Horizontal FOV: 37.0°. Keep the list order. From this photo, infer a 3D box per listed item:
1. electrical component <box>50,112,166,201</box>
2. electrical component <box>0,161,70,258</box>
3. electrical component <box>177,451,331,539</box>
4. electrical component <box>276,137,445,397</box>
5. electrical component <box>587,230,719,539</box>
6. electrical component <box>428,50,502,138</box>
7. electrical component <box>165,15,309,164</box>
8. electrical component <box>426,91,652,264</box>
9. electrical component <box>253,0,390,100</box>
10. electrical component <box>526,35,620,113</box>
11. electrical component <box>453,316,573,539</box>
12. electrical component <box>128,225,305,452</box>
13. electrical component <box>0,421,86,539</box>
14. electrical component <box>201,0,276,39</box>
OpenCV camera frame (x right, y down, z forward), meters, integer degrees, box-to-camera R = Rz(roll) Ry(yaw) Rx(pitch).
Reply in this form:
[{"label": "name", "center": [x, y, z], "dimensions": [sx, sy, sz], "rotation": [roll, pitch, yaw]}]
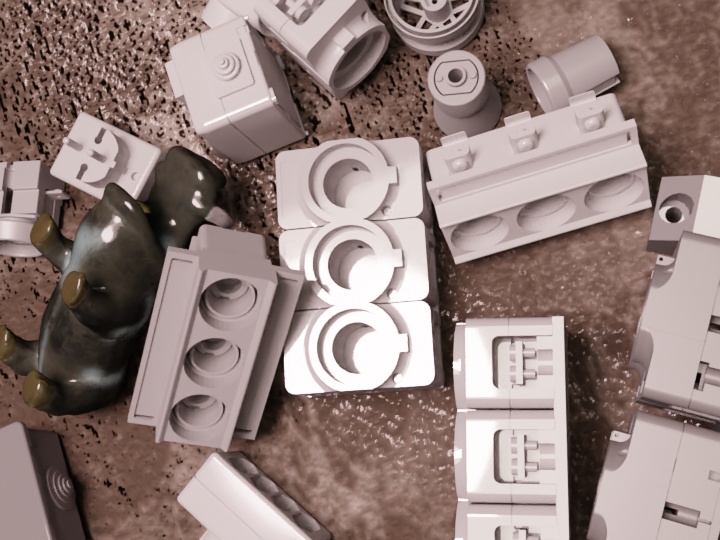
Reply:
[{"label": "electrical component", "center": [-0.168, -0.071, 0.703], "dimensions": [0.066, 0.077, 0.047], "rotation": [26, 87, 15]}, {"label": "electrical component", "center": [-0.231, -0.041, 0.729], "dimensions": [0.066, 0.048, 0.055], "rotation": [-2, 73, 12]}, {"label": "electrical component", "center": [-0.076, 0.167, 0.662], "dimensions": [0.083, 0.047, 0.075], "rotation": [39, 92, 15]}, {"label": "electrical component", "center": [0.000, 0.000, 0.664], "dimensions": [0.089, 0.062, 0.150], "rotation": [-5, 80, 11]}, {"label": "electrical component", "center": [0.173, 0.080, 0.592], "dimensions": [0.060, 0.105, 0.186], "rotation": [14, 84, 14]}, {"label": "electrical component", "center": [0.063, -0.110, 0.666], "dimensions": [0.044, 0.065, 0.044], "rotation": [-2, 81, 12]}, {"label": "electrical component", "center": [-0.081, -0.112, 0.681], "dimensions": [0.061, 0.096, 0.061], "rotation": [-21, 78, 8]}, {"label": "electrical component", "center": [0.105, -0.057, 0.648], "dimensions": [0.121, 0.078, 0.063], "rotation": [-17, 56, 9]}, {"label": "electrical component", "center": [-0.020, -0.149, 0.677], "dimensions": [0.056, 0.089, 0.050], "rotation": [44, 92, 15]}, {"label": "electrical component", "center": [0.132, -0.120, 0.666], "dimensions": [0.046, 0.040, 0.040], "rotation": [-27, 77, 2]}, {"label": "electrical component", "center": [0.088, 0.106, 0.614], "dimensions": [0.062, 0.089, 0.150], "rotation": [-2, 81, 12]}, {"label": "electrical component", "center": [-0.088, 0.040, 0.645], "dimensions": [0.079, 0.063, 0.121], "rotation": [11, 118, -15]}, {"label": "electrical component", "center": [-0.232, 0.156, 0.693], "dimensions": [0.100, 0.048, 0.099], "rotation": [-24, 71, 10]}, {"label": "electrical component", "center": [-0.080, -0.177, 0.716], "dimensions": [0.077, 0.043, 0.079], "rotation": [47, 115, 30]}]
